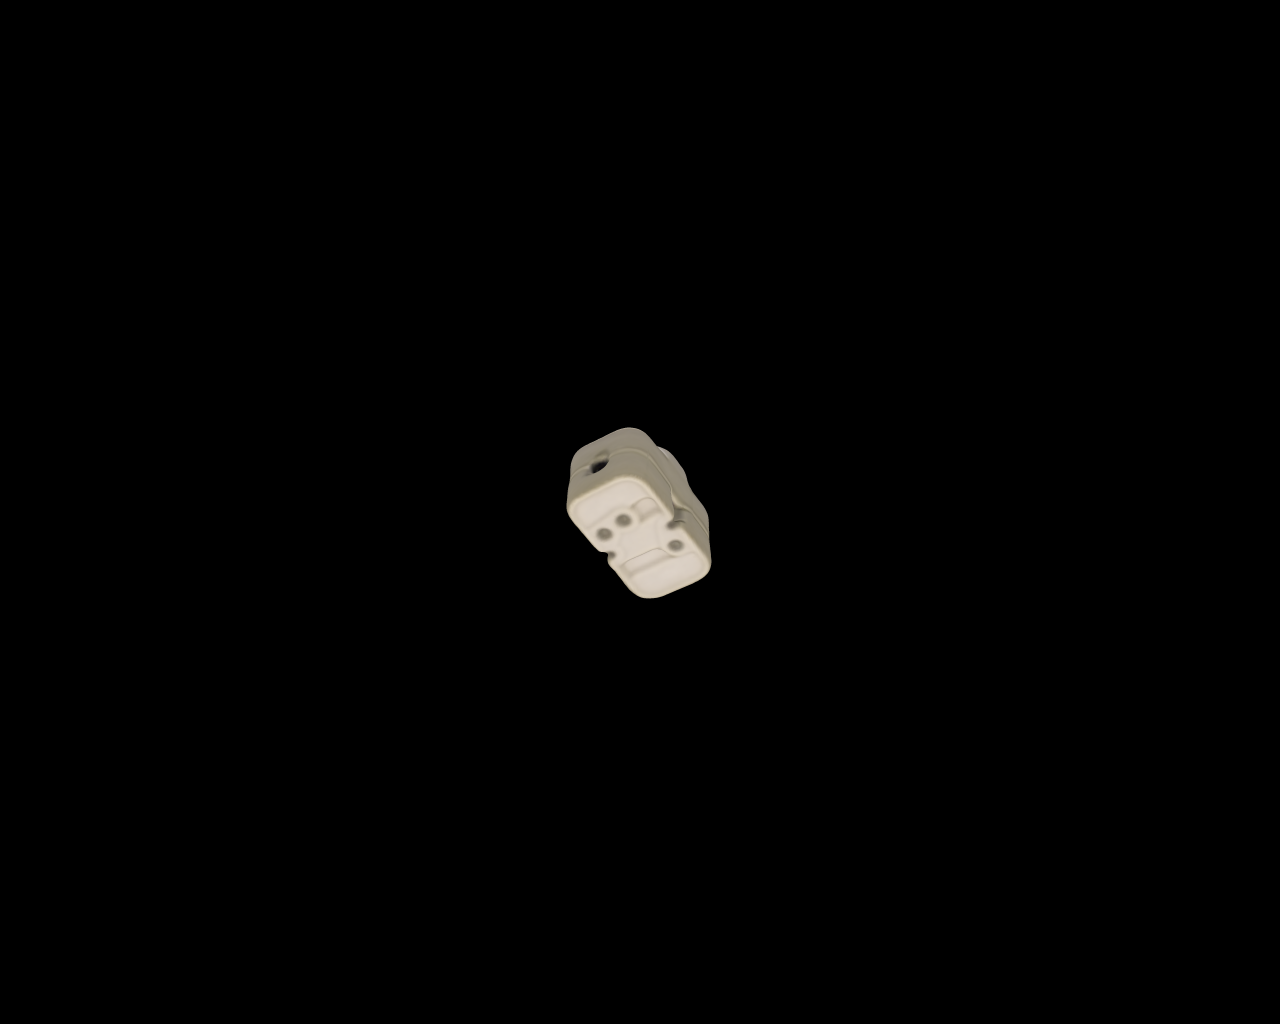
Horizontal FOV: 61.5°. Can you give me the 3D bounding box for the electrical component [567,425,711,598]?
[{"bbox_3d":[0.001,-0.003,0.650,0.053,0.059,0.095,-25,-54,20],"label":"electrical component"}]
